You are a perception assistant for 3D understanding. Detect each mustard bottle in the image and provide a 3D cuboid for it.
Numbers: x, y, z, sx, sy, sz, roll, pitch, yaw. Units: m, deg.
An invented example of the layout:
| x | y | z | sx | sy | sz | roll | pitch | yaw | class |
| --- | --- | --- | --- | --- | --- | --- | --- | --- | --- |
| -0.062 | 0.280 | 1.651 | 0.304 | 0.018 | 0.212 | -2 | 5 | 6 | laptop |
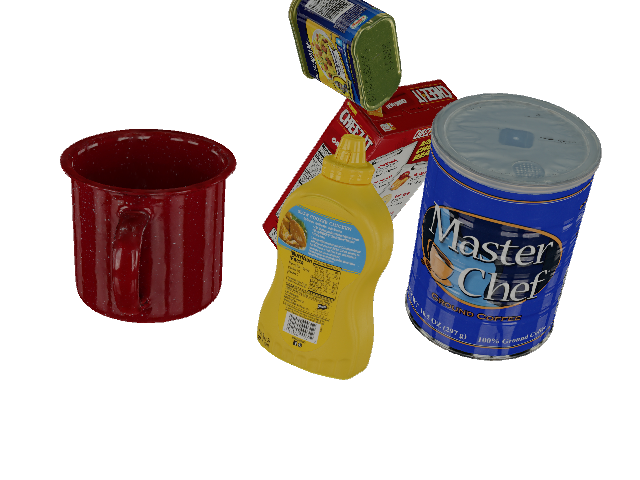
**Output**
| x | y | z | sx | sy | sz | roll | pitch | yaw | class |
| --- | --- | --- | --- | --- | --- | --- | --- | --- | --- |
| 0.009 | 0.009 | 0.856 | 0.096 | 0.192 | 0.058 | 21 | 21 | 28 | mustard bottle |

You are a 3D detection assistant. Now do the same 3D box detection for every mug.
| x | y | z | sx | sy | sz | roll | pitch | yaw | class |
| --- | --- | --- | --- | --- | --- | --- | --- | --- | --- |
| -0.094 | -0.003 | 0.575 | 0.093 | 0.081 | 0.117 | 3 | 25 | -3 | mug |

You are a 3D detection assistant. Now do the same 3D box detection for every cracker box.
| x | y | z | sx | sy | sz | roll | pitch | yaw | class |
| --- | --- | --- | --- | --- | --- | --- | --- | --- | --- |
| 0.049 | -0.077 | 1.196 | 0.163 | 0.072 | 0.214 | -18 | -28 | -45 | cracker box |

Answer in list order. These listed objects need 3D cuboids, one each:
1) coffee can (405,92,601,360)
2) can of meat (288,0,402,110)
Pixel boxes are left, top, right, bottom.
| x | y | z | sx | sy | sz | roll | pitch | yaw | class |
| --- | --- | --- | --- | --- | --- | --- | --- | --- | --- |
| 0.113 | -0.008 | 0.685 | 0.103 | 0.140 | 0.103 | 3 | 38 | -3 | coffee can |
| 0.025 | -0.178 | 0.975 | 0.057 | 0.102 | 0.084 | -40 | 55 | -19 | can of meat |
